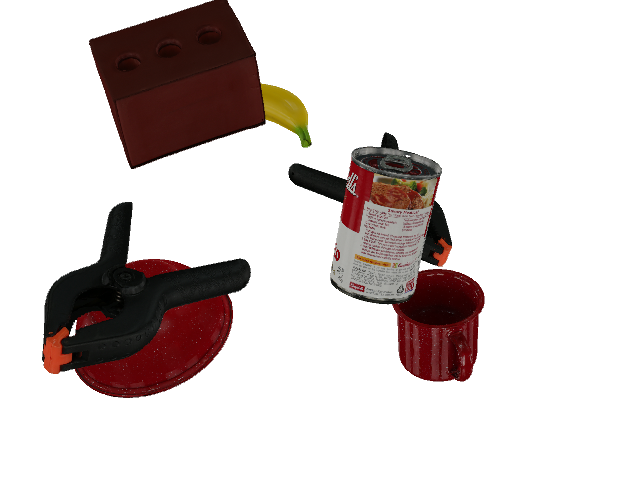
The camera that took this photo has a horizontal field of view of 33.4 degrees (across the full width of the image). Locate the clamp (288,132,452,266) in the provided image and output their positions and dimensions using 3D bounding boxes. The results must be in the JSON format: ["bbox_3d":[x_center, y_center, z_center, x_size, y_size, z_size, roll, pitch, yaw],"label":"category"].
[{"bbox_3d":[0.071,-0.045,1.260,0.164,0.036,0.210,-16,52,-29],"label":"clamp"}]

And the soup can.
[{"bbox_3d":[0.048,-0.012,0.799,0.068,0.102,0.068,9,20,-3],"label":"soup can"}]

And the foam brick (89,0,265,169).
[{"bbox_3d":[-0.075,-0.083,0.563,0.078,0.053,0.051,-20,-36,-9],"label":"foam brick"}]

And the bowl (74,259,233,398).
[{"bbox_3d":[-0.167,0.069,1.003,0.162,0.055,0.162,-10,42,9],"label":"bowl"}]

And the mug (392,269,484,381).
[{"bbox_3d":[0.124,0.095,1.080,0.093,0.081,0.117,-16,38,-15],"label":"mug"}]

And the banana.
[{"bbox_3d":[-0.094,-0.147,1.173,0.198,0.037,0.069,9,45,18],"label":"banana"}]

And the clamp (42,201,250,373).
[{"bbox_3d":[-0.143,0.030,0.755,0.120,0.039,0.171,27,36,25],"label":"clamp"}]
